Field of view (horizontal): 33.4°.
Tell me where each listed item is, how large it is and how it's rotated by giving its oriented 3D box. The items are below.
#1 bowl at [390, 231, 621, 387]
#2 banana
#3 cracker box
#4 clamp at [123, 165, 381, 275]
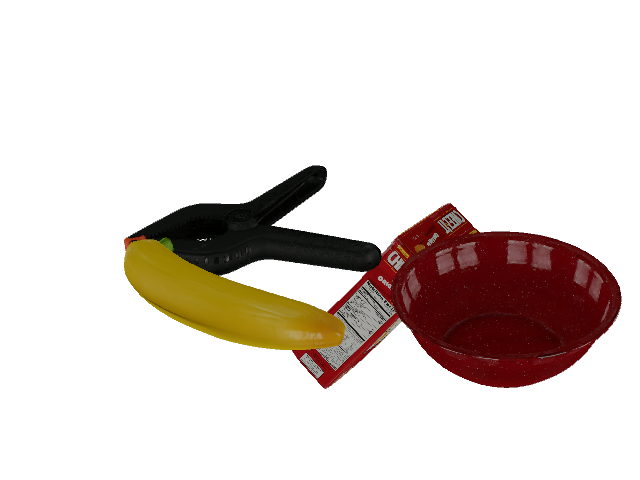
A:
[{"bbox_3d":[0.131,0.056,0.769,0.162,0.055,0.162,-3,31,2],"label":"bowl"},{"bbox_3d":[-0.073,0.031,0.696,0.069,0.037,0.198,-23,33,-37],"label":"banana"},{"bbox_3d":[0.079,0.063,1.270,0.214,0.072,0.164,-48,-8,32],"label":"cracker box"},{"bbox_3d":[-0.065,-0.012,0.934,0.210,0.036,0.164,-7,31,-8],"label":"clamp"}]
